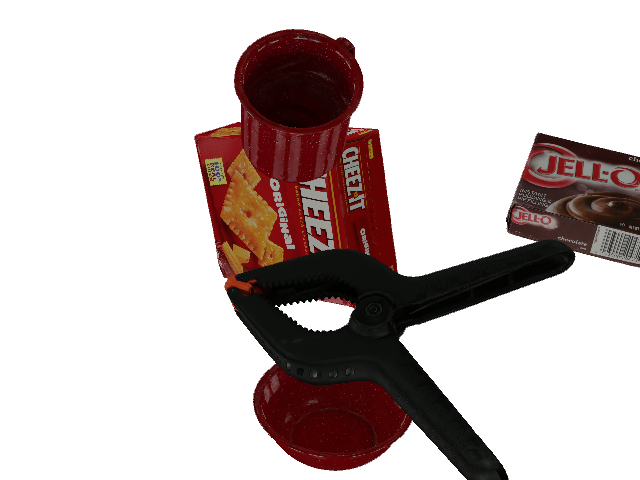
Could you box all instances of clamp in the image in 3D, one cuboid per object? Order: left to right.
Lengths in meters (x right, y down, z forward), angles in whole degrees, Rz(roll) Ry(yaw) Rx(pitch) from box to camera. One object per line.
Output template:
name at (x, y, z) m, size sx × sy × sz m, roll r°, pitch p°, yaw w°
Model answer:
clamp at (0.044, 0.045, 0.648) m, size 0.210 × 0.164 × 0.036 m, roll 17°, pitch -33°, yaw 26°

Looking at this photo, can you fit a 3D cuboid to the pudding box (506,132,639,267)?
pudding box at (0.208, -0.032, 0.817) m, size 0.113 × 0.039 × 0.090 m, roll 17°, pitch 48°, yaw 12°

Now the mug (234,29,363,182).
mug at (-0.012, -0.105, 0.803) m, size 0.093 × 0.117 × 0.081 m, roll 31°, pitch -26°, yaw 11°

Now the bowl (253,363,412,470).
bowl at (0.014, 0.179, 1.073) m, size 0.162 × 0.055 × 0.162 m, roll 0°, pitch 33°, yaw 0°

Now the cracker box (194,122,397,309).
cracker box at (-0.028, -0.031, 1.075) m, size 0.071 × 0.164 × 0.214 m, roll -23°, pitch 22°, yaw -38°
